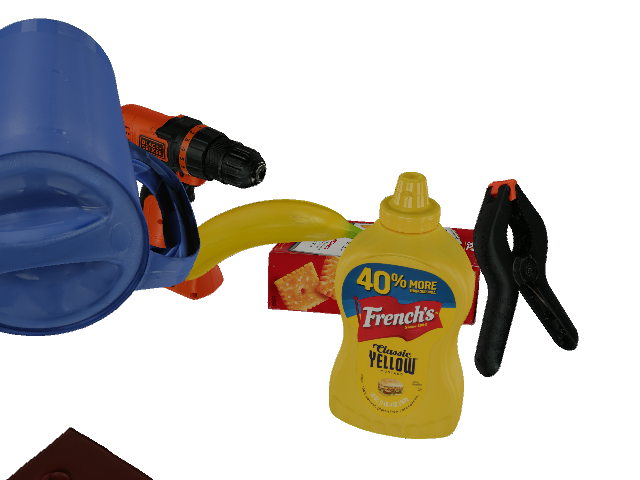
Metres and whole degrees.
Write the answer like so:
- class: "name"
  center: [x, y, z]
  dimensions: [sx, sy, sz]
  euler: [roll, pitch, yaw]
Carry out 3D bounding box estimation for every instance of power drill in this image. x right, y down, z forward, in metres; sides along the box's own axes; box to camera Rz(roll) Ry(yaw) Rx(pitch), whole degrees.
- class: "power drill"
  center: [-0.136, -0.036, 1.100]
  dimensions: [0.185, 0.188, 0.057]
  euler: [23, 33, 28]

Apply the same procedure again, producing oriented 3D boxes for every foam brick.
- class: "foam brick"
  center: [-0.093, 0.128, 0.450]
  dimensions: [0.078, 0.051, 0.052]
  euler: [23, 45, 30]

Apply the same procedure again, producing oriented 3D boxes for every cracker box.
- class: "cracker box"
  center: [0.063, 0.031, 1.145]
  dimensions: [0.214, 0.072, 0.164]
  euler: [5, 14, 9]

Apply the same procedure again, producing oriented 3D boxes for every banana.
- class: "banana"
  center: [-0.057, -0.001, 0.911]
  dimensions: [0.198, 0.069, 0.037]
  euler: [-9, 37, 30]

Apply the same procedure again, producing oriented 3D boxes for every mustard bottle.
- class: "mustard bottle"
  center: [0.058, 0.044, 0.746]
  dimensions: [0.096, 0.192, 0.058]
  euler: [9, 25, 15]

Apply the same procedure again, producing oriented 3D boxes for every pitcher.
- class: "pitcher"
  center: [-0.180, -0.055, 0.729]
  dimensions: [0.145, 0.149, 0.243]
  euler: [-24, 35, 4]

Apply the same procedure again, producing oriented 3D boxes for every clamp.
- class: "clamp"
  center: [0.166, 0.035, 0.942]
  dimensions: [0.120, 0.171, 0.039]
  euler: [-22, 7, -40]
